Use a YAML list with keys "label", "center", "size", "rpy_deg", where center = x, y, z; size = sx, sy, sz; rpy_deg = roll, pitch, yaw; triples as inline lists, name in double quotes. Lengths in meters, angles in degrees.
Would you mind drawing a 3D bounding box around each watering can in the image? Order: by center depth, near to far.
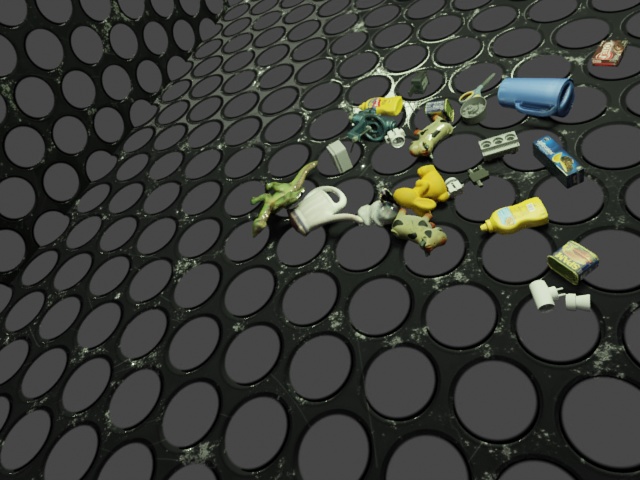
- label: "watering can"
  center: [0.006, -0.094, 1.862]
  size: [0.225, 0.102, 0.353]
  rpy_deg: [-34, 33, -3]

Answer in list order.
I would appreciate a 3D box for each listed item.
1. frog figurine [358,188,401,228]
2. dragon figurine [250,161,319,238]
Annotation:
- label: "frog figurine"
  center: [0.200, -0.087, 1.786]
  size: [0.122, 0.157, 0.140]
  rpy_deg: [28, 31, -18]
- label: "dragon figurine"
  center: [-0.119, -0.166, 1.943]
  size: [0.413, 0.120, 0.244]
  rpy_deg: [-44, 25, -11]
